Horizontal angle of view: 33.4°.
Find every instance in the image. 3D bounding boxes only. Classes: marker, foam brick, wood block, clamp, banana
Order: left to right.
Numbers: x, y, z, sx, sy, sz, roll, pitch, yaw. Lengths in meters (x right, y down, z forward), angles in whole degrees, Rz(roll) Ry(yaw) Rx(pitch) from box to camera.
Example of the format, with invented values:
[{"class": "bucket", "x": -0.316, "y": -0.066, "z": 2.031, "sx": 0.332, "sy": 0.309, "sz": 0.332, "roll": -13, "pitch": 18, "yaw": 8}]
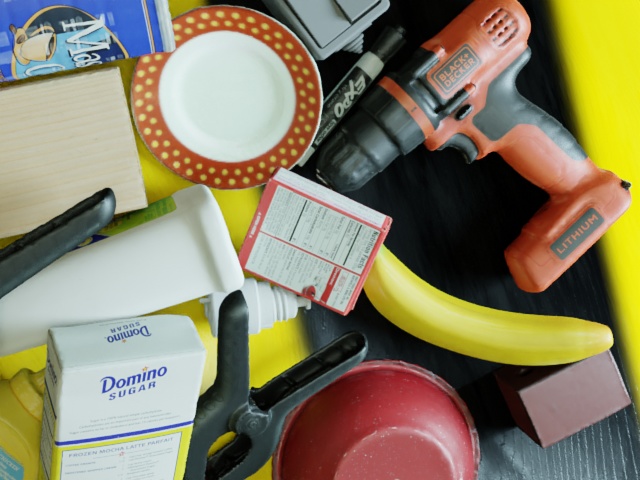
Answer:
[{"class": "clamp", "x": -0.219, "y": 0.033, "z": 0.631, "sx": 0.164, "sy": 0.036, "sz": 0.210, "roll": 14, "pitch": 105, "yaw": -11}, {"class": "wood block", "x": -0.221, "y": -0.047, "z": 0.681, "sx": 0.206, "sy": 0.090, "sz": 0.091, "roll": -13, "pitch": 101, "yaw": -7}, {"class": "clamp", "x": -0.042, "y": 0.116, "z": 0.752, "sx": 0.120, "sy": 0.039, "sz": 0.172, "roll": 15, "pitch": 115, "yaw": -25}, {"class": "marker", "x": 0.019, "y": -0.103, "z": 0.750, "sx": 0.020, "sy": 0.020, "sz": 0.121, "roll": 40, "pitch": 90, "yaw": -13}, {"class": "banana", "x": 0.107, "y": 0.053, "z": 0.765, "sx": 0.197, "sy": 0.037, "sz": 0.070, "roll": 23, "pitch": 135, "yaw": -3}, {"class": "foam brick", "x": 0.180, "y": 0.110, "z": 0.794, "sx": 0.078, "sy": 0.053, "sz": 0.051, "roll": -26, "pitch": 102, "yaw": -6}]

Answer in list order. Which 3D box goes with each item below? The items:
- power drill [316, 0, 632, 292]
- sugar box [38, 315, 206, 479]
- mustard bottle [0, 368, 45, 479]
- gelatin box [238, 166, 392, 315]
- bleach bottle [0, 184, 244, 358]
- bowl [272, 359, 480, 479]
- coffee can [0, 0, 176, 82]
[{"class": "power drill", "x": 0.114, "y": -0.053, "z": 0.756, "sx": 0.184, "sy": 0.057, "sz": 0.187, "roll": -43, "pitch": 104, "yaw": 1}, {"class": "sugar box", "x": -0.134, "y": 0.129, "z": 0.699, "sx": 0.093, "sy": 0.048, "sz": 0.176, "roll": -5, "pitch": 127, "yaw": -26}, {"class": "mustard bottle", "x": -0.245, "y": 0.150, "z": 0.722, "sx": 0.191, "sy": 0.058, "sz": 0.096, "roll": -40, "pitch": 111, "yaw": -2}, {"class": "gelatin box", "x": -0.005, "y": 0.001, "z": 0.736, "sx": 0.089, "sy": 0.030, "sz": 0.073, "roll": 24, "pitch": 116, "yaw": 2}, {"class": "bleach bottle", "x": -0.180, "y": 0.037, "z": 0.694, "sx": 0.250, "sy": 0.103, "sz": 0.068, "roll": -20, "pitch": 103, "yaw": -7}, {"class": "bowl", "x": 0.048, "y": 0.172, "z": 0.780, "sx": 0.162, "sy": 0.055, "sz": 0.162, "roll": -2, "pitch": 99, "yaw": -10}, {"class": "coffee can", "x": -0.166, "y": -0.151, "z": 0.636, "sx": 0.140, "sy": 0.103, "sz": 0.103, "roll": -12, "pitch": 101, "yaw": -7}]
